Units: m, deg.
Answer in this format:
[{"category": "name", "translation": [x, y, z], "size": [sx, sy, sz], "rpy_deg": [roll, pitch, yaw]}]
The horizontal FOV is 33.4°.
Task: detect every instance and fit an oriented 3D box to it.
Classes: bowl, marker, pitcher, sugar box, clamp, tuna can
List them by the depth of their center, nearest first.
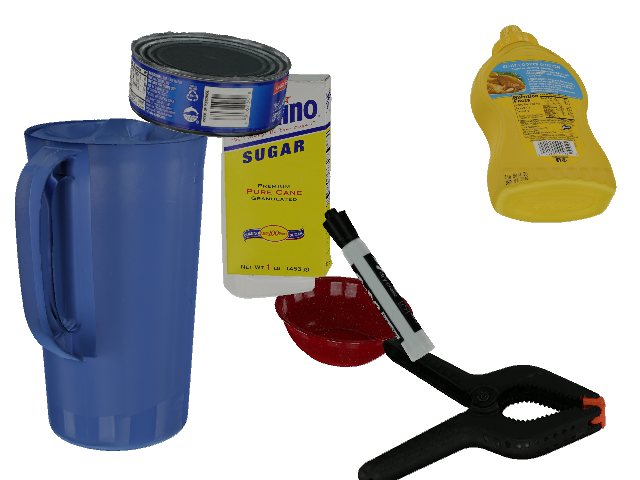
[{"category": "tuna can", "translation": [-0.060, -0.085, 0.576], "size": [0.086, 0.034, 0.086], "rpy_deg": [7, 24, -3]}, {"category": "marker", "translation": [0.038, 0.029, 0.743], "size": [0.020, 0.121, 0.020], "rpy_deg": [-32, -11, -7]}, {"category": "pitcher", "translation": [-0.159, 0.032, 0.803], "size": [0.149, 0.243, 0.145], "rpy_deg": [-3, 14, -22]}, {"category": "clamp", "translation": [0.136, 0.154, 0.921], "size": [0.210, 0.036, 0.164], "rpy_deg": [3, 43, 20]}, {"category": "sugar box", "translation": [-0.038, -0.058, 0.945], "size": [0.093, 0.176, 0.048], "rpy_deg": [1, 16, 7]}, {"category": "bowl", "translation": [0.026, 0.101, 1.250], "size": [0.162, 0.055, 0.162], "rpy_deg": [4, 25, -2]}]

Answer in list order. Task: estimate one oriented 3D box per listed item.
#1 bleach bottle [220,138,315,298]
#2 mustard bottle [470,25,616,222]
[{"category": "bleach bottle", "translation": [-0.056, -0.068, 1.141], "size": [0.102, 0.251, 0.068], "rpy_deg": [-6, 17, -24]}, {"category": "mustard bottle", "translation": [0.175, -0.106, 0.882], "size": [0.096, 0.191, 0.058], "rpy_deg": [-1, -35, -6]}]
